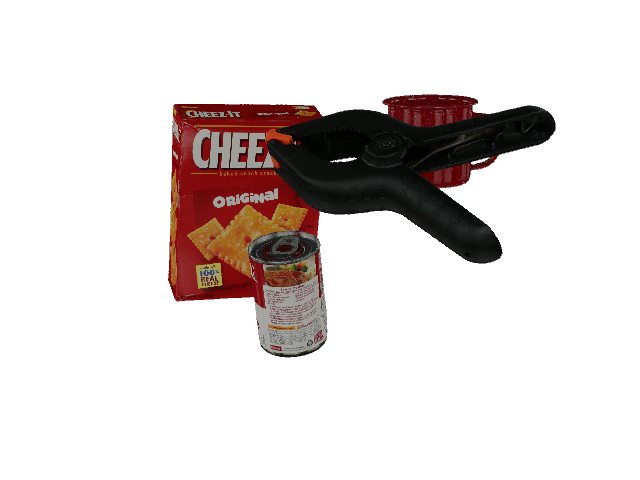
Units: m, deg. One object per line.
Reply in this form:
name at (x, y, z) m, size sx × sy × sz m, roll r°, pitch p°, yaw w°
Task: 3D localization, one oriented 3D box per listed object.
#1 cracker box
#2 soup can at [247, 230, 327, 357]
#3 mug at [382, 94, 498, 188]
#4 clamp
cracker box at (-0.084, -0.042, 1.201) m, size 0.164 × 0.214 × 0.072 m, roll -2°, pitch 23°, yaw -16°
soup can at (-0.030, 0.050, 1.009) m, size 0.068 × 0.102 × 0.068 m, roll -4°, pitch 25°, yaw 2°
mug at (0.120, -0.098, 1.051) m, size 0.117 × 0.081 × 0.093 m, roll 2°, pitch 15°, yaw 10°
clamp at (0.044, -0.036, 0.619) m, size 0.172 × 0.039 × 0.120 m, roll 1°, pitch 39°, yaw 21°
